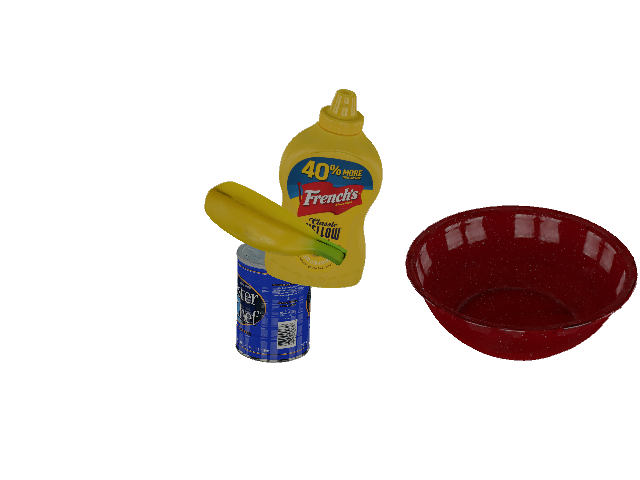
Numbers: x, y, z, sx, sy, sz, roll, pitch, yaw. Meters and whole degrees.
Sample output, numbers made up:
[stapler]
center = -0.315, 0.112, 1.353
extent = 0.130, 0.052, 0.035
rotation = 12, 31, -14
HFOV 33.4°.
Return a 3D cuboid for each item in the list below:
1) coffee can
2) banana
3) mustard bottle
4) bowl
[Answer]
[coffee can]
center = -0.063, 0.080, 1.442
extent = 0.103, 0.140, 0.103
rotation = 2, 20, -1
[banana]
center = -0.053, -0.016, 0.806
extent = 0.069, 0.037, 0.198
rotation = 37, -4, -28
[mustard bottle]
center = 0.007, -0.050, 1.000
extent = 0.096, 0.192, 0.058
rotation = 8, 28, -5
[bowl]
center = 0.142, 0.037, 0.768
extent = 0.162, 0.055, 0.162
rotation = -2, 32, 1
